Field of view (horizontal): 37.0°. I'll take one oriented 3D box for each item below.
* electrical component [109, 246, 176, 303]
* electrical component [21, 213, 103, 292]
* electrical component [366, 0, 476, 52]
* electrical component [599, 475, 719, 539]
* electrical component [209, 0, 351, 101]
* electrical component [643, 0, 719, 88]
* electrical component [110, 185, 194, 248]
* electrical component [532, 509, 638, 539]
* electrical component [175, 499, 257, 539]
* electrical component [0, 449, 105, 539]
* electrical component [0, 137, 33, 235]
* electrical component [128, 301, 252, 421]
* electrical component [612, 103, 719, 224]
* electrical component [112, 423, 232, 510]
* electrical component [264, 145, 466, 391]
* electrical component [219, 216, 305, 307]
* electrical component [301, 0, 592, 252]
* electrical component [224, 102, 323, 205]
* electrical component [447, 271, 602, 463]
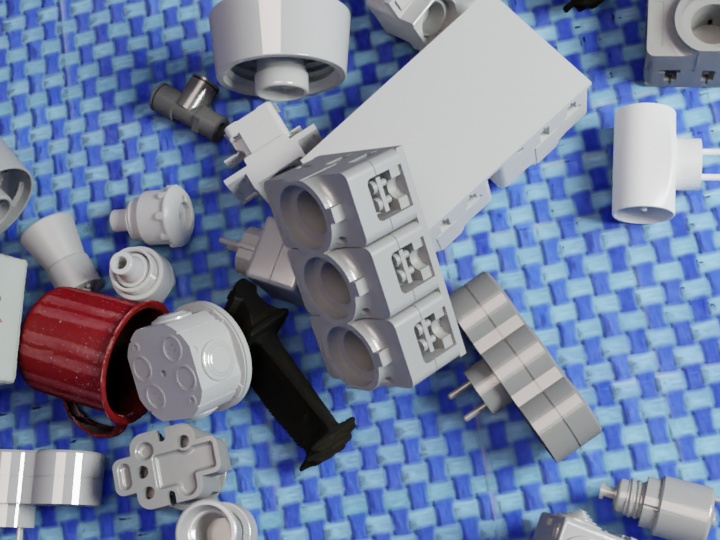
[{"bbox_3d":[-0.169,0.002,0.814,0.043,0.062,0.043,-3,75,11],"label":"electrical component"},{"bbox_3d":[-0.231,-0.006,0.842,0.044,0.044,0.065,-34,76,1],"label":"electrical component"},{"bbox_3d":[0.067,-0.230,0.826,0.063,0.079,0.121,34,84,40],"label":"electrical component"},{"bbox_3d":[0.198,0.155,0.710,0.078,0.040,0.040,13,78,14],"label":"electrical component"},{"bbox_3d":[-0.060,-0.163,0.815,0.108,0.108,0.060,-4,81,11],"label":"electrical component"},{"bbox_3d":[0.257,-0.215,0.785,0.089,0.061,0.150,3,76,12],"label":"electrical component"},{"bbox_3d":[-0.163,-0.040,0.835,0.062,0.048,0.048,-3,75,18],"label":"electrical component"},{"bbox_3d":[0.130,0.202,0.682,0.048,0.099,0.099,21,80,3],"label":"electrical component"},{"bbox_3d":[-0.100,0.185,0.755,0.045,0.055,0.045,-3,75,11],"label":"electrical component"},{"bbox_3d":[-0.258,0.171,0.793,0.138,0.052,0.073,-2,75,11],"label":"electrical component"},{"bbox_3d":[-0.310,-0.062,0.845,0.064,0.099,0.099,42,87,12],"label":"electrical component"},{"bbox_3d":[-0.119,0.065,0.754,0.080,0.051,0.080,12,110,35],"label":"electrical component"},{"bbox_3d":[0.221,-0.075,0.764,0.079,0.044,0.077,2,76,12],"label":"electrical component"},{"bbox_3d":[-0.129,0.143,0.772,0.078,0.057,0.058,-16,73,7],"label":"electrical component"},{"bbox_3d":[0.000,0.000,0.724,0.062,0.089,0.150,-29,109,-36],"label":"electrical component"},{"bbox_3d":[-0.067,-0.010,0.795,0.077,0.065,0.047,17,79,16],"label":"electrical component"},{"bbox_3d":[0.065,-0.098,0.794,0.186,0.060,0.105,-42,71,-1],"label":"electrical component"},{"bbox_3d":[-0.069,-0.091,0.830,0.081,0.042,0.063,-32,70,1],"label":"electrical component"},{"bbox_3d":[0.097,0.075,0.745,0.074,0.052,0.138,-35,71,1],"label":"electrical component"}]
